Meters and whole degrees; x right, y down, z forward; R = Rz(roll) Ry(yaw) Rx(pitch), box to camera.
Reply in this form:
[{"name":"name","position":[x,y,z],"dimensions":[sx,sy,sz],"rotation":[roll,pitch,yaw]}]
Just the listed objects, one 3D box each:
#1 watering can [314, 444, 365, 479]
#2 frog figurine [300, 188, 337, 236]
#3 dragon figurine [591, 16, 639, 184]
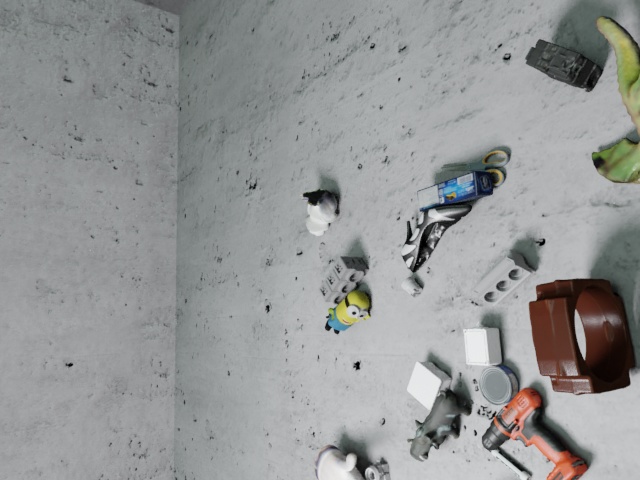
[{"name":"watering can","position":[0.068,0.669,1.460],"dimensions":[0.227,0.105,0.341],"rotation":[32,138,54]},{"name":"frog figurine","position":[0.005,-0.088,1.741],"dimensions":[0.138,0.124,0.156],"rotation":[20,138,44]},{"name":"dragon figurine","position":[0.592,-0.214,0.951],"dimensions":[0.237,0.122,0.419],"rotation":[-63,39,38]}]
